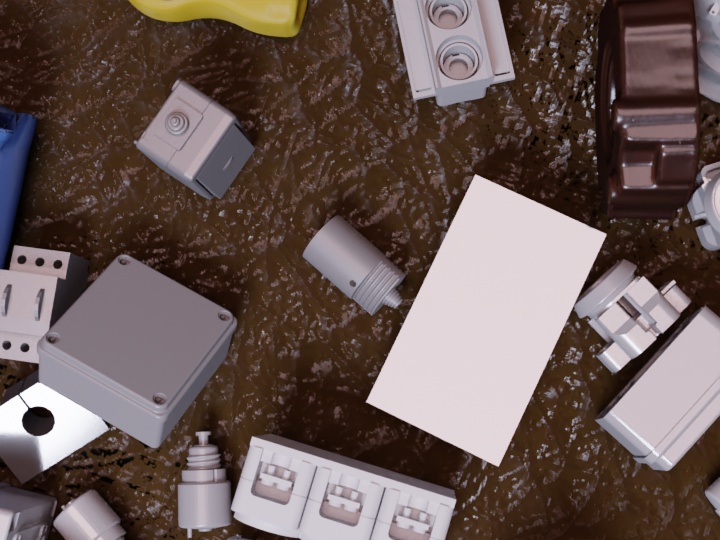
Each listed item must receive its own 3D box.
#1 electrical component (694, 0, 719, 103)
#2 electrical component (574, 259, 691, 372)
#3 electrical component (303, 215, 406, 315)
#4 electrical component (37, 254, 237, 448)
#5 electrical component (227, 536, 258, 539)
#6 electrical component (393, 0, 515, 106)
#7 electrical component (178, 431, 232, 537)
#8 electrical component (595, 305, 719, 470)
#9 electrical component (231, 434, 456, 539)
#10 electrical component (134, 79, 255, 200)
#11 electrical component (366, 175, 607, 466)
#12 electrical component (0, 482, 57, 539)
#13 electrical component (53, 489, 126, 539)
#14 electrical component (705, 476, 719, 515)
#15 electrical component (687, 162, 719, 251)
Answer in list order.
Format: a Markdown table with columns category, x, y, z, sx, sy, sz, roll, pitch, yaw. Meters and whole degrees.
| category | x | y | z | sx | sy | sz | roll | pitch | yaw |
| --- | --- | --- | --- | --- | --- | --- | --- | --- | --- |
| electrical component | 0.283 | -0.176 | 0.781 | 0.089 | 0.150 | 0.061 | 31 | 85 | 7 |
| electrical component | 0.199 | 0.029 | 0.808 | 0.078 | 0.058 | 0.057 | -43 | 85 | -2 |
| electrical component | 0.000 | 0.000 | 0.832 | 0.081 | 0.043 | 0.043 | 41 | 87 | 8 |
| electrical component | -0.166 | 0.059 | 0.806 | 0.109 | 0.056 | 0.108 | 28 | 49 | 7 |
| electrical component | -0.077 | 0.243 | 0.800 | 0.057 | 0.058 | 0.078 | 10 | 83 | 8 |
| electrical component | 0.069 | -0.195 | 0.843 | 0.079 | 0.063 | 0.121 | -11 | 82 | 2 |
| electrical component | -0.119 | 0.163 | 0.821 | 0.040 | 0.040 | 0.078 | -3 | 82 | 4 |
| electrical component | 0.233 | 0.088 | 0.788 | 0.057 | 0.078 | 0.113 | 42 | 87 | 11 |
| electrical component | -0.011 | 0.172 | 0.788 | 0.150 | 0.089 | 0.061 | 16 | 84 | 6 |
| electrical component | -0.125 | -0.098 | 0.827 | 0.061 | 0.096 | 0.061 | 34 | 86 | 7 |
| electrical component | 0.094 | 0.039 | 0.812 | 0.105 | 0.060 | 0.186 | 25 | 85 | 7 |
| electrical component | -0.276 | 0.218 | 0.791 | 0.056 | 0.108 | 0.108 | 13 | 84 | 3 |
| electrical component | -0.199 | 0.204 | 0.821 | 0.040 | 0.040 | 0.078 | -43 | 82 | -2 |
| electrical component | 0.292 | 0.157 | 0.793 | 0.078 | 0.040 | 0.040 | -42 | 82 | -2 |
| electrical component | 0.285 | -0.047 | 0.812 | 0.058 | 0.057 | 0.078 | -18 | 82 | 2 |
